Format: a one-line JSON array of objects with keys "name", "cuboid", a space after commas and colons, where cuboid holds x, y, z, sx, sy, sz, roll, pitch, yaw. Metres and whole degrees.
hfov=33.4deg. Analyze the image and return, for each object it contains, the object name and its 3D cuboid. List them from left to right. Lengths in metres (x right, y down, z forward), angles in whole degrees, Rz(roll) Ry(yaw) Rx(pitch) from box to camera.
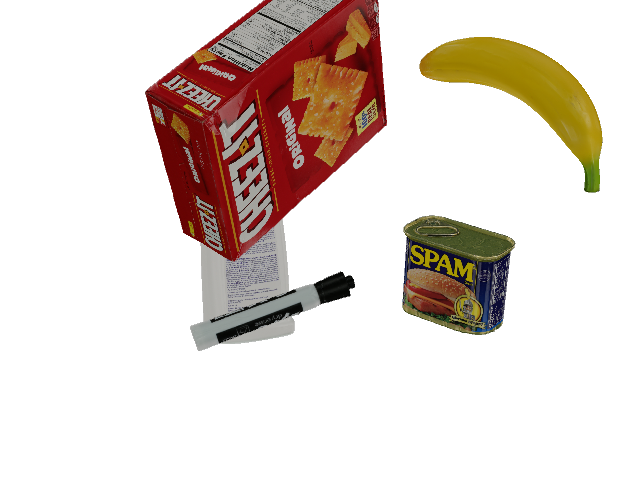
[{"name": "bleach bottle", "cuboid": [-0.080, -0.018, 1.158, 0.102, 0.251, 0.068, -7, 16, -27]}, {"name": "marker", "cuboid": [-0.033, 0.049, 0.757, 0.121, 0.020, 0.020, -19, 3, -8]}, {"name": "cracker box", "cuboid": [-0.034, -0.110, 0.902, 0.072, 0.164, 0.213, 29, 57, 29]}, {"name": "can of meat", "cuboid": [0.125, 0.033, 0.995, 0.102, 0.084, 0.057, 19, 29, 34]}, {"name": "banana", "cuboid": [0.148, -0.115, 0.812, 0.037, 0.070, 0.198, 2, 32, -43]}]
